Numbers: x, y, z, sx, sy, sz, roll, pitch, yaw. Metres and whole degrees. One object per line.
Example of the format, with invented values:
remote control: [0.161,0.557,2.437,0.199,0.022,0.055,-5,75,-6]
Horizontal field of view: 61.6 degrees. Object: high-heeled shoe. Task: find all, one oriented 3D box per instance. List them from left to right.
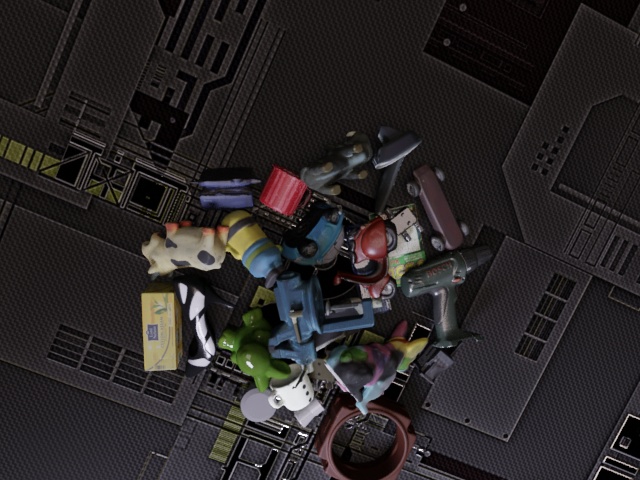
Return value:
high-heeled shoe: [-0.282,0.187,1.140,0.145,0.086,0.248,24,109,-20]

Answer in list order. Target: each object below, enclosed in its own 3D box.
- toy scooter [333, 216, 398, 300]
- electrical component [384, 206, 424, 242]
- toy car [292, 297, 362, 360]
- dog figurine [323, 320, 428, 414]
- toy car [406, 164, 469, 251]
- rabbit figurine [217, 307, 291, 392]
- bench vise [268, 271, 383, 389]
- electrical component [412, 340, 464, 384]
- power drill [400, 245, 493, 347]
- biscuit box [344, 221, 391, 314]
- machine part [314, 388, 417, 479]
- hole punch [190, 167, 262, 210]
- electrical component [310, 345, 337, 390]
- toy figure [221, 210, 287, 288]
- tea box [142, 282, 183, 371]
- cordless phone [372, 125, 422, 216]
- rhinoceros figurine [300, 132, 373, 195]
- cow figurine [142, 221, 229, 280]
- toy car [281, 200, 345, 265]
toy scooter: [0.093,0.043,1.124,0.135,0.075,0.183,-3,103,-5]
electrical component: [0.184,-0.044,1.190,0.063,0.021,0.094,-39,99,2]
toy car: [0.010,0.192,1.166,0.202,0.056,0.073,-27,89,4]
dog figurine: [0.130,0.254,1.178,0.219,0.109,0.191,-39,133,-15]
toy car: [0.259,-0.071,1.194,0.089,0.053,0.202,-31,100,-16]
rabbit figurine: [-0.143,0.246,1.141,0.121,0.170,0.159,-31,99,0]
bench vise: [0.009,0.163,1.081,0.241,0.129,0.223,-9,93,8]
electrical component: [0.274,0.265,1.234,0.047,0.075,0.119,39,97,-10]
power drill: [0.304,0.127,1.198,0.232,0.086,0.207,-11,91,-13]
biscuit box: [0.104,0.062,1.195,0.063,0.059,0.202,-13,100,-3]
machine part: [0.104,0.458,1.241,0.201,0.087,0.201,24,95,-10]
hole punch: [-0.193,-0.098,1.119,0.142,0.116,0.092,0,107,-5]
electrical component: [0.018,0.293,1.231,0.078,0.045,0.102,-3,97,23]
toy figure: [-0.137,0.014,1.126,0.180,0.082,0.089,45,111,23]
tea box: [-0.336,0.182,1.150,0.068,0.098,0.169,-1,97,-6]
cordless phone: [0.143,-0.138,1.124,0.089,0.146,0.184,16,95,1]
rhinoceros figurine: [0.043,-0.160,1.114,0.190,0.112,0.073,-39,119,-30]
cow figurine: [-0.286,0.024,1.119,0.195,0.085,0.127,5,95,23]
toy car: [-0.002,-0.004,1.162,0.161,0.109,0.102,-50,123,-8]
